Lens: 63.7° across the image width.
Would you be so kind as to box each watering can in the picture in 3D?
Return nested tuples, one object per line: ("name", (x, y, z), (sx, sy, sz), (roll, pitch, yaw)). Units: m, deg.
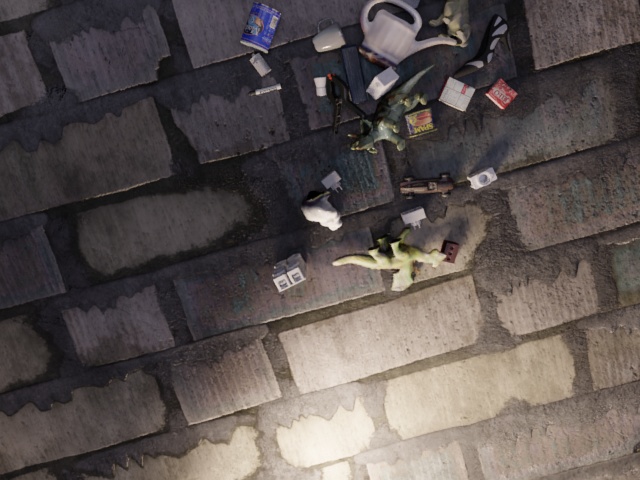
("watering can", (0.284, -0.692, 1.792), (0.346, 0.106, 0.221), (27, 110, -10))

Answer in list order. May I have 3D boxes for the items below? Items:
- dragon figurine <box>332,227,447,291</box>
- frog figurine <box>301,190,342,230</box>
("dragon figurine", (0.277, 0.100, 1.971), (0.408, 0.124, 0.239), (-21, 110, 12))
("frog figurine", (0.006, -0.096, 1.914), (0.137, 0.125, 0.157), (-8, 115, 34))
